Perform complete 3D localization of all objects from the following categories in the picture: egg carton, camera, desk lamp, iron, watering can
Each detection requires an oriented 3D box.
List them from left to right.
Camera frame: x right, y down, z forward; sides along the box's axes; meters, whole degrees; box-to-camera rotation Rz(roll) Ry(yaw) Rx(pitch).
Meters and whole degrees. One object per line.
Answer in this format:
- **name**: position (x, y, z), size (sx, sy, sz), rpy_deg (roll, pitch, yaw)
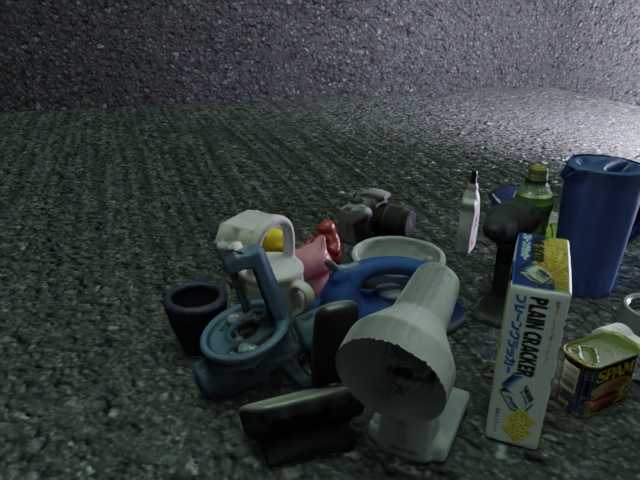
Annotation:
- **egg carton**: position (-0.140, -0.011, 1.173), size (0.107, 0.069, 0.151), rpy_deg (13, 26, 24)
- **watering can**: position (-0.081, 0.054, 0.873), size (0.172, 0.194, 0.101), rpy_deg (8, 25, 16)
- **camera**: position (0.128, -0.052, 1.241), size (0.136, 0.101, 0.143), rpy_deg (15, 27, 29)
- **iron**: position (0.115, 0.082, 0.885), size (0.259, 0.141, 0.118), rpy_deg (-6, 25, -16)
- **desk lamp**: position (0.105, 0.145, 0.651), size (0.117, 0.214, 0.204), rpy_deg (12, 26, 24)

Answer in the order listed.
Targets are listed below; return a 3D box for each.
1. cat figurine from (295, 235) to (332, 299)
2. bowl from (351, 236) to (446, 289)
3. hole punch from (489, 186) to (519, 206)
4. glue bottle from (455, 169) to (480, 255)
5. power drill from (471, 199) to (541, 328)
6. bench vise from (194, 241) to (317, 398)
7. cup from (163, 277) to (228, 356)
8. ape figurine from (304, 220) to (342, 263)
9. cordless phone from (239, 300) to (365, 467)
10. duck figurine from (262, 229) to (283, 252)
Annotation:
- **cat figurine**: position (0.007, 0.052, 0.975), size (0.127, 0.118, 0.067), rpy_deg (14, 27, 28)
- **bowl**: position (0.138, 0.057, 1.026), size (0.167, 0.075, 0.167), rpy_deg (1, 24, 0)
- **hole punch**: position (0.446, -0.067, 1.304), size (0.109, 0.091, 0.100), rpy_deg (-12, 27, -27)
- **glue bottle**: position (0.308, -0.061, 1.180), size (0.037, 0.173, 0.078), rpy_deg (10, 25, 20)
- **power drill**: position (0.301, 0.030, 0.927), size (0.075, 0.208, 0.230), rpy_deg (14, 27, 27)
- **bench vise**: position (-0.067, 0.092, 0.754), size (0.208, 0.220, 0.121), rpy_deg (-16, 29, -34)
- **cup**: position (-0.180, 0.115, 0.852), size (0.091, 0.095, 0.117), rpy_deg (0, 24, -3)
- **ape figurine**: position (0.010, 0.004, 1.118), size (0.076, 0.092, 0.077), rpy_deg (-15, 28, -32)
- **cordless phone**: position (-0.019, 0.154, 0.659), size (0.148, 0.185, 0.094), rpy_deg (-9, 26, -22)
- **duck figurine**: position (-0.092, 0.022, 1.081), size (0.105, 0.086, 0.077), rpy_deg (-15, 28, -32)
